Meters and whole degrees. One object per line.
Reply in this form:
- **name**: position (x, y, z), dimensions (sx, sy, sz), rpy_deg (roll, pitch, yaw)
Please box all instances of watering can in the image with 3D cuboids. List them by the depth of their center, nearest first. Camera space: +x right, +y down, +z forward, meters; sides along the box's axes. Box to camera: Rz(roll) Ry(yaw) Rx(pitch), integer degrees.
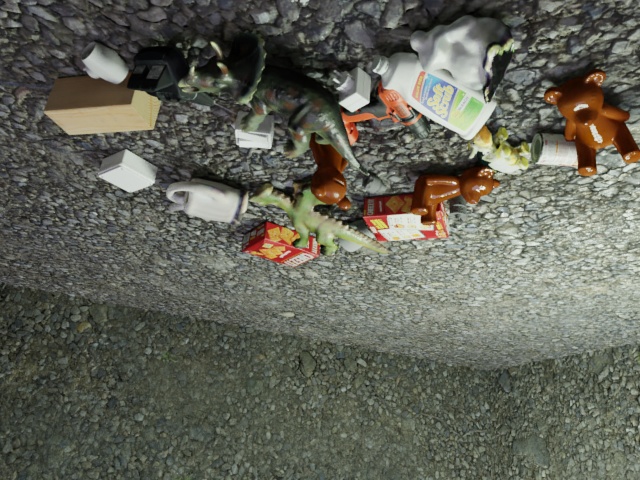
- **watering can**: position (-0.327, -0.107, 1.471), dimensions (0.224, 0.105, 0.345), rpy_deg (14, 169, -18)

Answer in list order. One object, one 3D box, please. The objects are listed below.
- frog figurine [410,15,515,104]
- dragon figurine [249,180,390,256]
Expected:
- **frog figurine**: position (0.238, -0.322, 0.874), dimensions (0.161, 0.123, 0.136), rpy_deg (35, 180, 29)
- **dragon figurine**: position (0.004, -0.072, 1.435), dimensions (0.411, 0.125, 0.237), rpy_deg (11, 148, 8)
